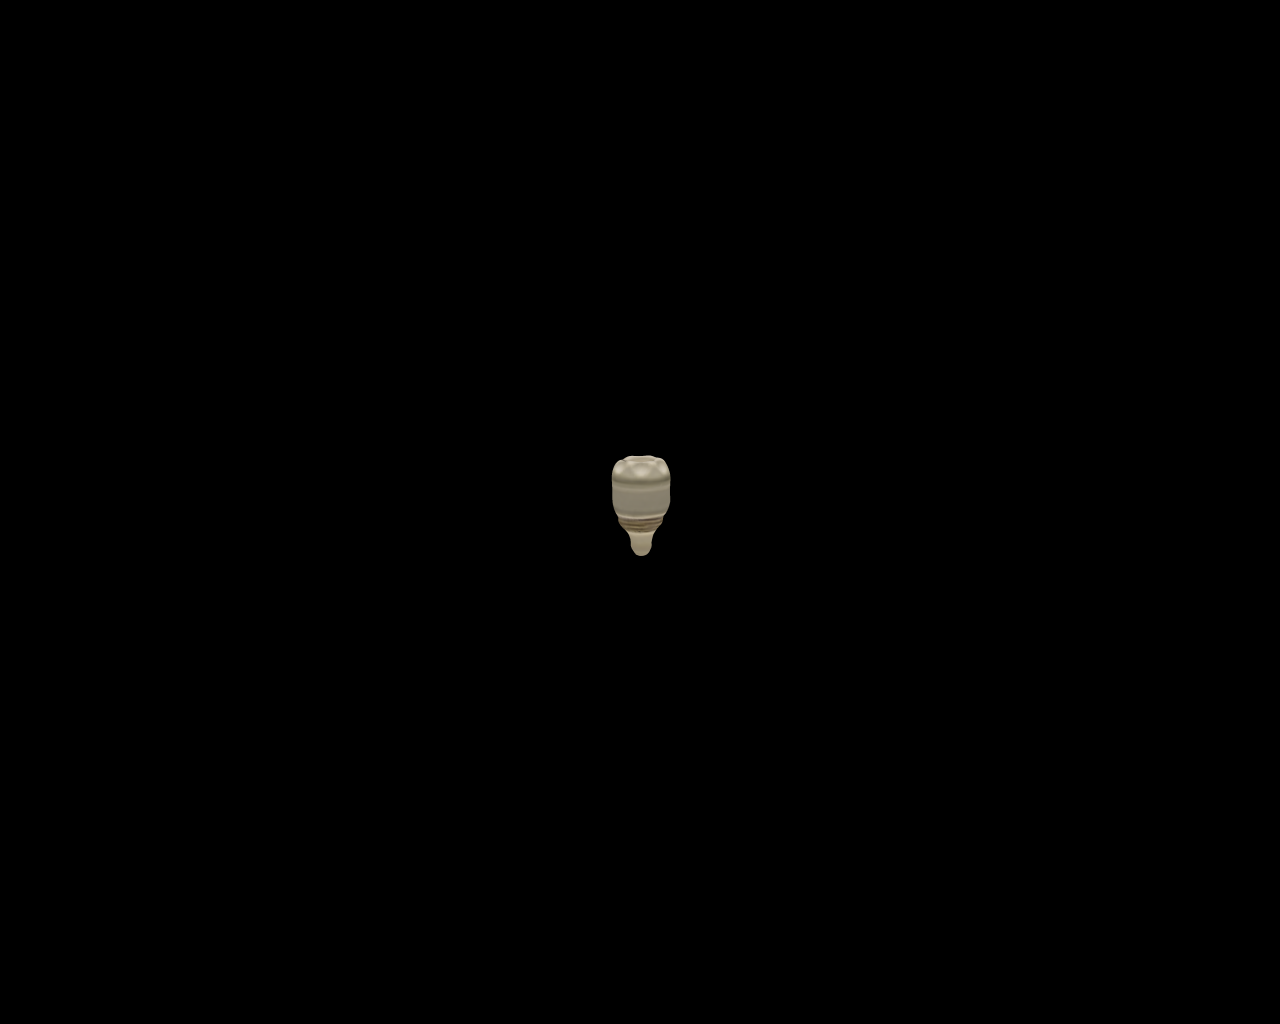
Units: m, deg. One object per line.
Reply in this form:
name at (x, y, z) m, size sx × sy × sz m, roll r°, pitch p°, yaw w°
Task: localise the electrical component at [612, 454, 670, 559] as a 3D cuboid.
electrical component at (0.001, -0.003, 0.650) m, size 0.035 × 0.061 × 0.035 m, roll 0°, pitch 14°, yaw 0°
